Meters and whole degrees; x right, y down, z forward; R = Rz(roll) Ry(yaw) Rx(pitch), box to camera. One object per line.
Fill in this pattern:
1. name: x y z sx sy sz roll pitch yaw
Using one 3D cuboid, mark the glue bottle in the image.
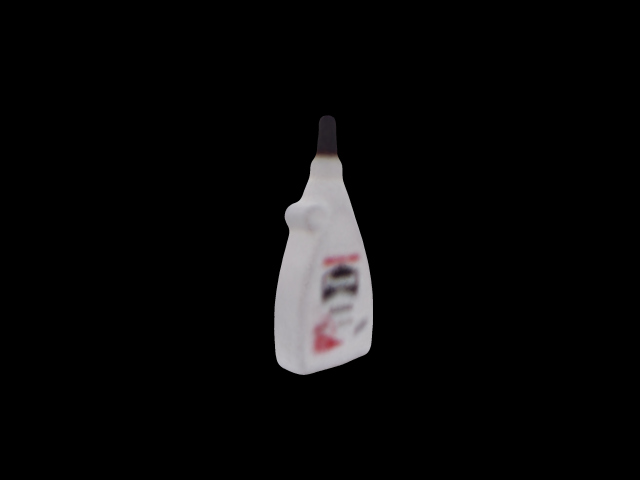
1. glue bottle: 0.004 0.001 0.400 0.037 0.173 0.078 8 12 43
